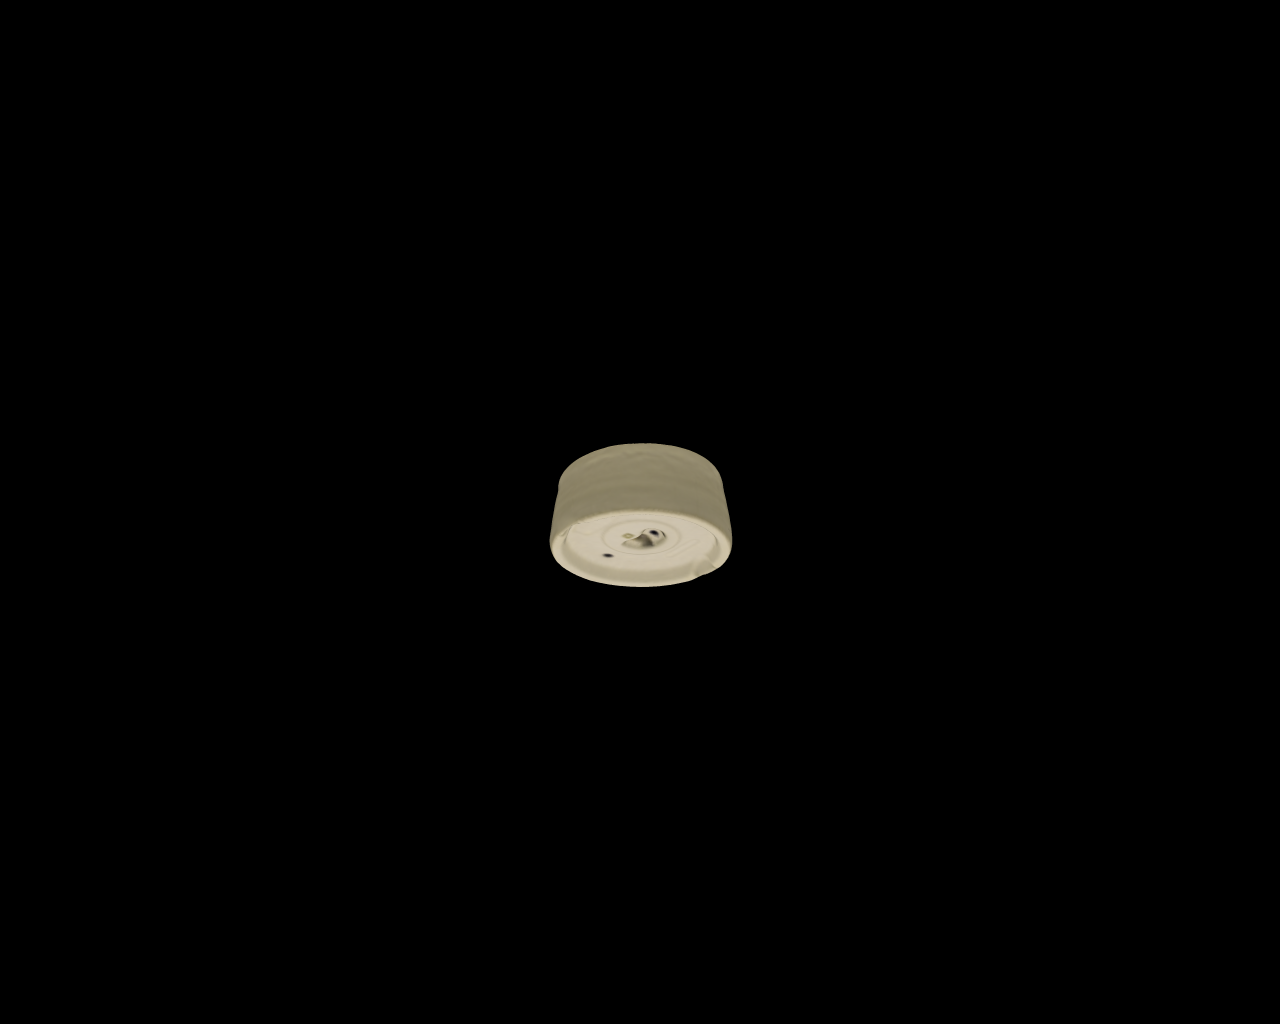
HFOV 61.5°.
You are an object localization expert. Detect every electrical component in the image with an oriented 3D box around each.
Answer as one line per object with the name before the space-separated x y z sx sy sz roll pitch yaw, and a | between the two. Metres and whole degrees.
electrical component | 0.001 -0.003 0.650 0.108 0.060 0.108 0 -27 0
